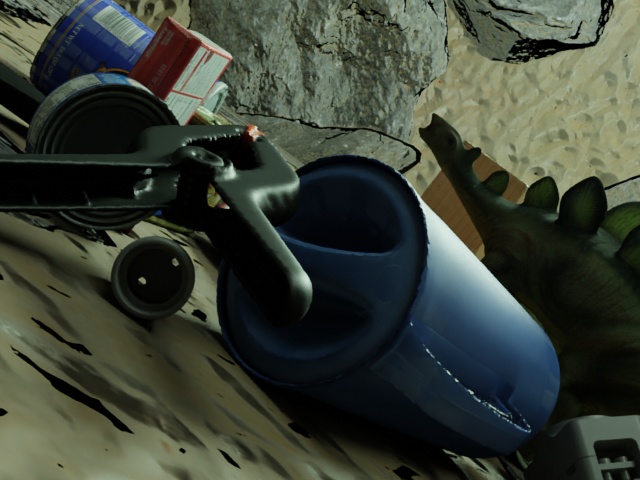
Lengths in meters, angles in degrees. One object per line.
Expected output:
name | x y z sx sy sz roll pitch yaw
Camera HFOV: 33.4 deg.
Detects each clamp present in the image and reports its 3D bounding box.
clamp | -0.072 -0.027 0.531 0.164 0.036 0.210 18 20 0

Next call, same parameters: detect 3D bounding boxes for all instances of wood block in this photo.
wood block | 0.143 0.003 1.197 0.090 0.206 0.090 40 6 21

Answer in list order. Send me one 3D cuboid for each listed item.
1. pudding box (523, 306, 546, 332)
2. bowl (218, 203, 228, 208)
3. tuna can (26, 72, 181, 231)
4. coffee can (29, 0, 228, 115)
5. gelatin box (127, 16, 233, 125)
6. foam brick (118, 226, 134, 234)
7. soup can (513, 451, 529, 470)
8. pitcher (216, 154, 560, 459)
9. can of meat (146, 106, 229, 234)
pudding box | 0.152 0.090 0.890 0.114 0.090 0.039 -6 9 18
bowl | -0.005 0.001 0.822 0.162 0.055 0.162 -5 19 2
tuna can | -0.121 -0.051 0.604 0.086 0.086 0.034 34 5 -34
coffee can | -0.167 -0.136 0.939 0.140 0.103 0.103 37 6 -1
gelatin box | -0.095 -0.098 0.671 0.030 0.073 0.089 36 8 4
foam brick | -0.139 -0.051 0.668 0.052 0.051 0.078 32 8 -45
soup can | 0.191 0.160 0.924 0.068 0.068 0.102 37 6 -5
pitcher | 0.062 0.063 0.649 0.145 0.149 0.242 -10 -27 31
can of meat | -0.102 -0.056 0.776 0.057 0.084 0.102 40 6 23
